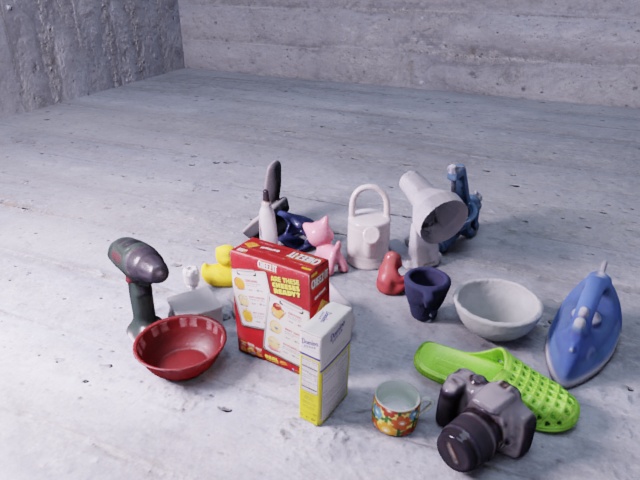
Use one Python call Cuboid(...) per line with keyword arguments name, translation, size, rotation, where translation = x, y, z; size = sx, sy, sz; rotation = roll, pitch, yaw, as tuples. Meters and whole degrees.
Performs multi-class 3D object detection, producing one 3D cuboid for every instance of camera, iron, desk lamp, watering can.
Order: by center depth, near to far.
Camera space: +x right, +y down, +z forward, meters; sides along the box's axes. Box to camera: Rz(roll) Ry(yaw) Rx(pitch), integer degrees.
Cuboid(name="camera", translation=(0.223, 0.262, 0.839), size=(0.137, 0.101, 0.142), rotation=(-22, 34, -36))
Cuboid(name="iron", translation=(0.476, 0.143, 1.028), size=(0.118, 0.141, 0.259), rotation=(16, 31, 29))
Cuboid(name="desk lamp", translation=(0.233, -0.040, 1.309), size=(0.118, 0.214, 0.202), rotation=(-11, 29, -20))
Cuboid(name="watering can", translation=(0.116, -0.033, 1.318), size=(0.101, 0.194, 0.172), rotation=(-10, 28, -18))

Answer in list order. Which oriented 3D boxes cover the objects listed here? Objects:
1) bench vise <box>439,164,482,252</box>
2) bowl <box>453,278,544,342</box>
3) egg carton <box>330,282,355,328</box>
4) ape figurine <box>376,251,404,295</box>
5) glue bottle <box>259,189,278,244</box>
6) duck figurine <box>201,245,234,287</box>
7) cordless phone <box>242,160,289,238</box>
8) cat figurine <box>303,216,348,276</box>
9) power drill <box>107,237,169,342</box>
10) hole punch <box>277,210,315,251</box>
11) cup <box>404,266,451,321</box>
Cuboid(name="bench vise", translation=(0.336, -0.100, 1.421), size=(0.121, 0.220, 0.208), rotation=(10, 29, 20))
Cuboid(name="bowl", translation=(0.337, 0.145, 1.099), size=(0.167, 0.075, 0.167), rotation=(0, 27, 0))
Cuboid(name="egg carton", translation=(0.000, 0.138, 1.118), size=(0.107, 0.069, 0.150), rotation=(-13, 30, -23))
Cuboid(name="ape figurine", translation=(0.156, 0.067, 1.232), size=(0.076, 0.092, 0.077), rotation=(-14, 30, -24))
Cuboid(name="glue bottle", translation=(-0.125, -0.040, 1.353), size=(0.037, 0.173, 0.078), rotation=(-9, 28, -16))
Cuboid(name="duck figurine", translation=(-0.212, 0.051, 1.270), size=(0.104, 0.086, 0.077), rotation=(-2, 27, -4))
Cuboid(name="cordless phone", translation=(-0.138, -0.103, 1.464), size=(0.094, 0.185, 0.148), rotation=(8, 28, 16))
Cuboid(name="cat figurine", translation=(0.012, 0.005, 1.327), size=(0.067, 0.118, 0.127), rotation=(-16, 31, -28))
Cuboid(name="power drill", translation=(-0.321, 0.095, 1.049), size=(0.076, 0.208, 0.228), rotation=(-19, 33, -32))
Cuboid(name="hole punch", translation=(-0.046, -0.033, 1.430), size=(0.101, 0.091, 0.108), rotation=(-18, 32, -32))
Cuboid(name="cup", translation=(0.209, 0.119, 1.127), size=(0.091, 0.095, 0.118), rotation=(3, 27, 5))
